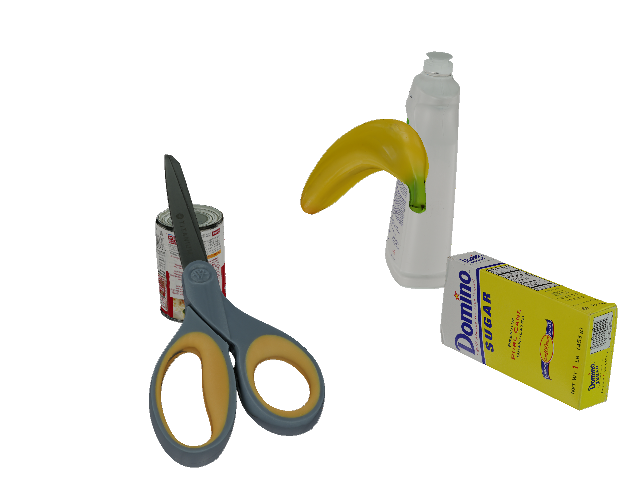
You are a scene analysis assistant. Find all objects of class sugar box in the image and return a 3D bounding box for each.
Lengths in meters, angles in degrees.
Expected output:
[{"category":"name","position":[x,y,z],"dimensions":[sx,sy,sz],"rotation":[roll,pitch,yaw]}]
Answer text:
[{"category":"sugar box","position":[0.186,0.078,0.980],"dimensions":[0.048,0.093,0.176],"rotation":[-11,21,-38]}]

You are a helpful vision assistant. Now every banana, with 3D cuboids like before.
[{"category":"banana","position":[0.032,-0.056,0.798],"dimensions":[0.037,0.069,0.198],"rotation":[26,-9,-20]}]

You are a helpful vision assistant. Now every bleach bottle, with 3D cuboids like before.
[{"category":"bleach bottle","position":[0.118,-0.079,1.173],"dimensions":[0.068,0.251,0.102],"rotation":[0,26,-10]}]

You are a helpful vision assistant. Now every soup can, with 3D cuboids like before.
[{"category":"soup can","position":[-0.129,0.023,1.066],"dimensions":[0.068,0.102,0.068],"rotation":[0,23,0]}]

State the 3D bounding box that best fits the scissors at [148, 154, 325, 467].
[{"category":"scissors","position":[-0.045,0.029,0.568],"dimensions":[0.096,0.201,0.016],"rotation":[5,-41,-5]}]
